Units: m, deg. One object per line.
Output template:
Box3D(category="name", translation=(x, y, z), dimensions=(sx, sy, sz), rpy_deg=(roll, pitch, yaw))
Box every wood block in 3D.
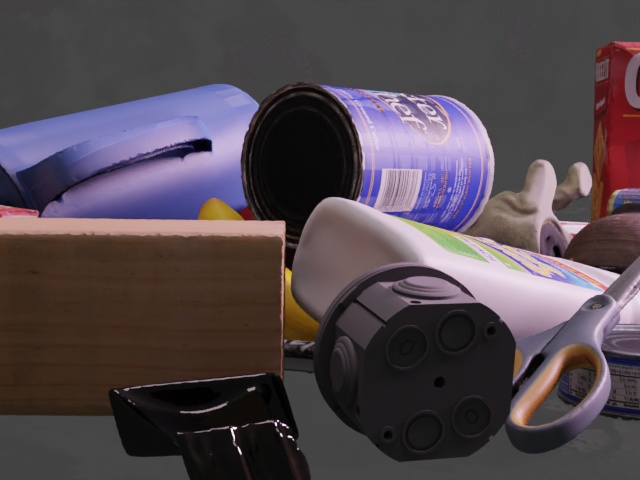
Box3D(category="wood block", translation=(-0.121, 0.036, 0.539), dimensions=(0.206, 0.090, 0.091), rpy_deg=(0, 6, -1))

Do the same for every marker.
Box3D(category="marker", translation=(-0.001, 0.067, 0.602), dimensions=(0.121, 0.020, 0.020), rpy_deg=(3, 6, 18))

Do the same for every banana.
Box3D(category="banana", translation=(-0.021, 0.030, 0.659), dimensions=(0.198, 0.037, 0.069), rpy_deg=(32, 25, 29))

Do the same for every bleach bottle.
Box3D(category="bleach bottle", translation=(0.110, 0.033, 0.626), dimensions=(0.250, 0.068, 0.103), rpy_deg=(9, 15, -40))

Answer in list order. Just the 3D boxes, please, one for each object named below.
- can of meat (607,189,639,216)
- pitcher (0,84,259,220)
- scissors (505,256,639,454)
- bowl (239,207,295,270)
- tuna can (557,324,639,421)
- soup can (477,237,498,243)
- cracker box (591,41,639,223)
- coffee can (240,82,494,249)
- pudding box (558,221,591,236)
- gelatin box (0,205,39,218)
Box3D(category="can of meat", translation=(0.265, 0.010, 0.803), dimensions=(0.084, 0.102, 0.057), rpy_deg=(3, 6, 38))
Box3D(category="pitcher", translation=(-0.139, -0.042, 0.772), dimensions=(0.149, 0.145, 0.242), rpy_deg=(25, 35, 35))
Box3D(category="scissors", translation=(0.121, 0.043, 0.541), dimensions=(0.096, 0.016, 0.201), rpy_deg=(-8, 22, 32))
Box3D(category="bowl", translation=(-0.005, 0.001, 0.808), dimensions=(0.162, 0.055, 0.162), rpy_deg=(5, -14, 1))
Box3D(category="tuna can", translation=(0.168, 0.067, 0.554), dimensions=(0.086, 0.034, 0.086), rpy_deg=(1, 6, 0))
Box3D(category="soup can", translation=(0.077, 0.033, 0.703), dimensions=(0.102, 0.068, 0.069), rpy_deg=(-4, 8, -43))
Box3D(category="cracker box", translation=(0.316, -0.057, 0.899), dimensions=(0.164, 0.214, 0.072), rpy_deg=(1, 5, 3))
Box3D(category="coffee can", translation=(0.033, -0.047, 0.700), dimensions=(0.103, 0.103, 0.140), rpy_deg=(7, 7, 42))
Box3D(category="pudding box", translation=(0.300, 0.005, 1.160), dimensions=(0.090, 0.039, 0.113), rpy_deg=(3, 8, 11))
Box3D(category="gelatin box", translation=(-0.201, 0.023, 0.641), dimensions=(0.073, 0.089, 0.030), rpy_deg=(7, 6, 43))
